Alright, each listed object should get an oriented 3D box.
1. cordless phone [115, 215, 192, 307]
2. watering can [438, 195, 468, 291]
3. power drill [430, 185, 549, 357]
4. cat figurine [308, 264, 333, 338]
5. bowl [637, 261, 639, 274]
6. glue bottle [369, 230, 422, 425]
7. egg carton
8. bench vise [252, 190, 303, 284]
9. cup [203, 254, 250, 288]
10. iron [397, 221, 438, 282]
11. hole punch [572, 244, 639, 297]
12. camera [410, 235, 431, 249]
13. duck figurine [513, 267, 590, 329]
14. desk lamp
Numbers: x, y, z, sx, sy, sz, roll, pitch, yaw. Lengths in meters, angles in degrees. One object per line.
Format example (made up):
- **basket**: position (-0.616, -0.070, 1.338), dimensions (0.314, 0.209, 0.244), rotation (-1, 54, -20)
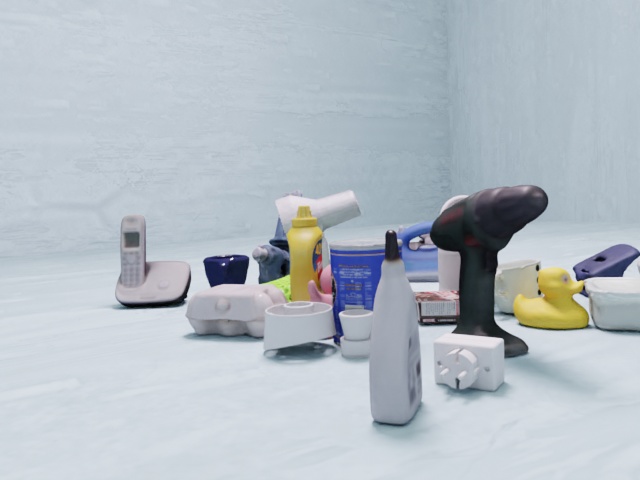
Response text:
- **cordless phone**: position (-0.338, 0.040, 1.158), dimensions (0.147, 0.185, 0.094), rotation (-3, 5, 2)
- **watering can**: position (0.263, 0.018, 1.017), dimensions (0.101, 0.194, 0.172), rotation (-5, 5, -24)
- **power drill**: position (0.212, 0.036, 0.728), dimensions (0.076, 0.208, 0.229), rotation (-4, 5, -16)
- **cat figurine**: position (0.019, 0.079, 0.878), dimensions (0.067, 0.118, 0.128), rotation (1, 6, 35)
- **bowl**: position (0.596, 0.071, 0.908), dimensions (0.167, 0.075, 0.167), rotation (-3, 5, 0)
- **glue bottle**: position (0.070, 0.077, 0.534), dimensions (0.037, 0.173, 0.078), rotation (-1, 5, 23)
- **egg carton**: position (-0.129, 0.109, 0.893), dimensions (0.150, 0.069, 0.107), rotation (-1, 5, 18)
- **bench vise**: position (-0.070, -0.003, 1.308), dimensions (0.121, 0.220, 0.208), rotation (-1, 5, 15)
- **cup**: position (-0.182, 0.080, 1.126), dimensions (0.091, 0.095, 0.117), rotation (-3, 5, -5)
- **iron**: position (0.244, 0.020, 1.323), dimensions (0.258, 0.141, 0.119), rotation (-2, 5, 4)
- **hole punch**: position (0.522, 0.055, 1.049), dimensions (0.101, 0.091, 0.109), rotation (-2, 5, 4)
- **camera**: position (0.264, 0.027, 1.481), dimensions (0.136, 0.101, 0.143), rotation (-2, 5, 5)
- **duck figurine**: position (0.339, 0.083, 0.844), dimensions (0.104, 0.086, 0.078), rotation (-1, 5, 24)
- **desk lamp**: position (0.011, 0.004, 1.212), dimensions (0.203, 0.213, 0.118), rotation (-3, 5, -1)
